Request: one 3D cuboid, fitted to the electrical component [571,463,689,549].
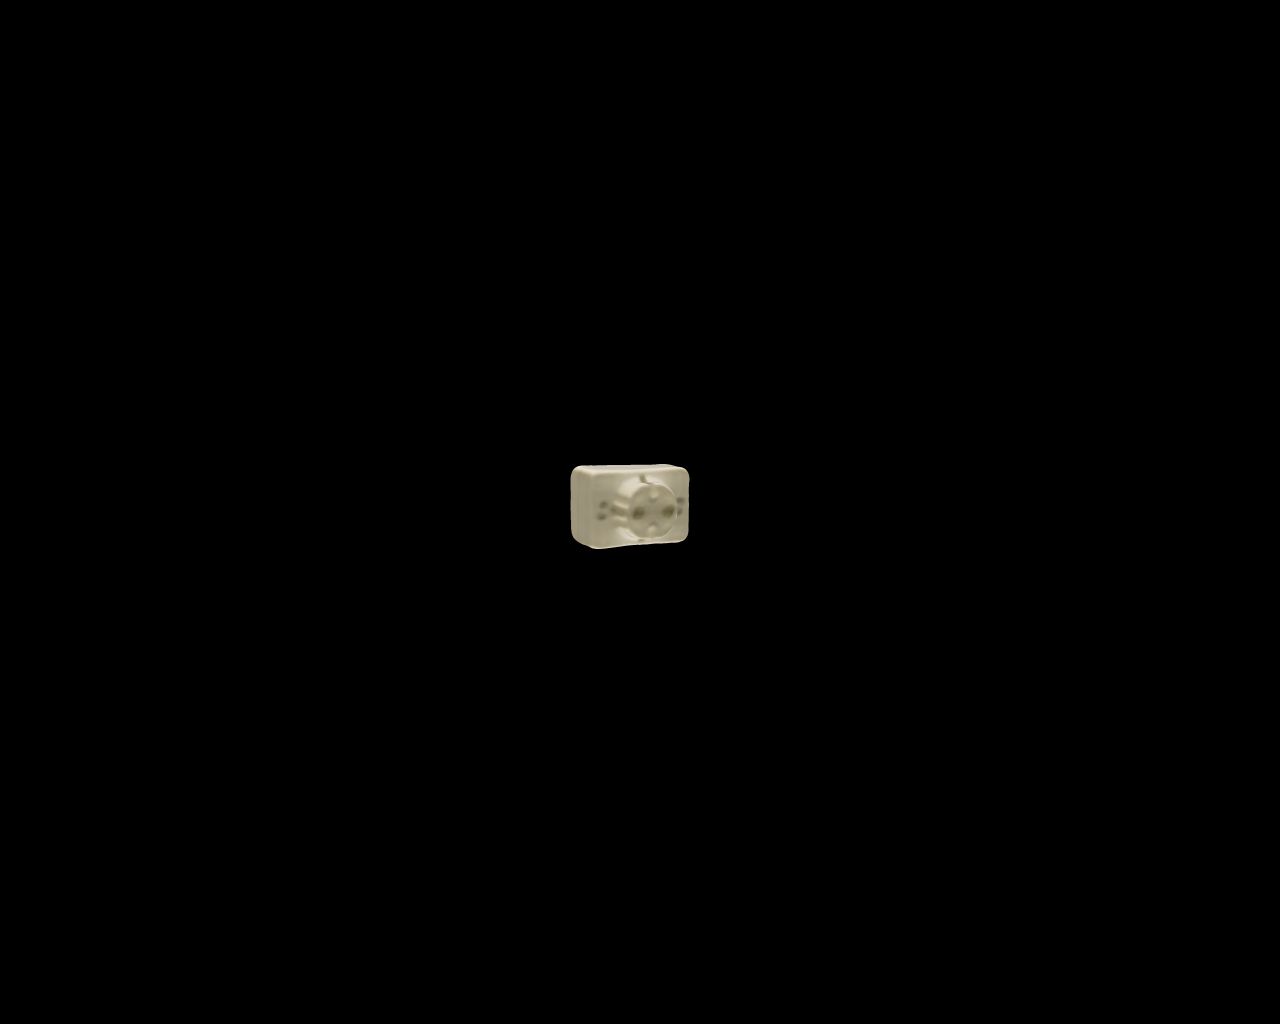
[{"bbox_3d":[0.001,-0.003,0.650,0.066,0.047,0.077,-3,8,-22],"label":"electrical component"}]
